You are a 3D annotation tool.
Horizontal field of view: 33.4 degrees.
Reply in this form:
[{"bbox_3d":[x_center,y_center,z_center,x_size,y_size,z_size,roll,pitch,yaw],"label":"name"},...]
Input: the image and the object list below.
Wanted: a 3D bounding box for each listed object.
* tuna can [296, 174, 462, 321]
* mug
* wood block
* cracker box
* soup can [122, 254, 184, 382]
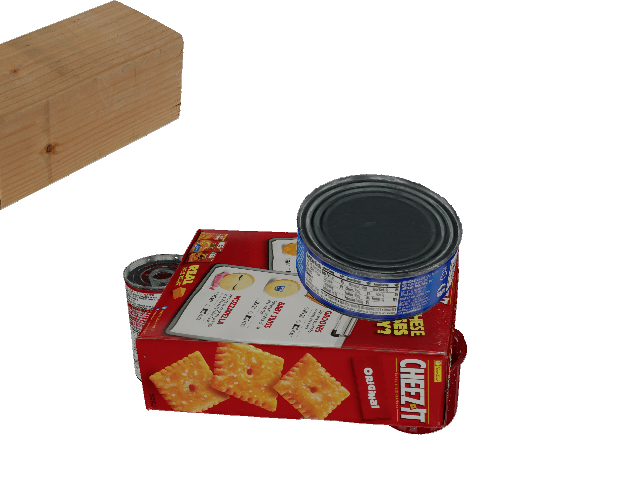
[{"bbox_3d":[0.030,0.003,0.560,0.086,0.034,0.086,2,38,-2],"label":"tuna can"},{"bbox_3d":[0.103,0.130,1.058,0.093,0.081,0.117,24,40,34],"label":"mug"},{"bbox_3d":[-0.220,-0.121,0.908,0.090,0.091,0.205,30,43,25],"label":"wood block"},{"bbox_3d":[-0.008,0.061,0.791,0.214,0.072,0.164,3,29,10],"label":"cracker box"},{"bbox_3d":[-0.137,0.072,0.951,0.068,0.102,0.068,-2,23,0],"label":"soup can"}]
